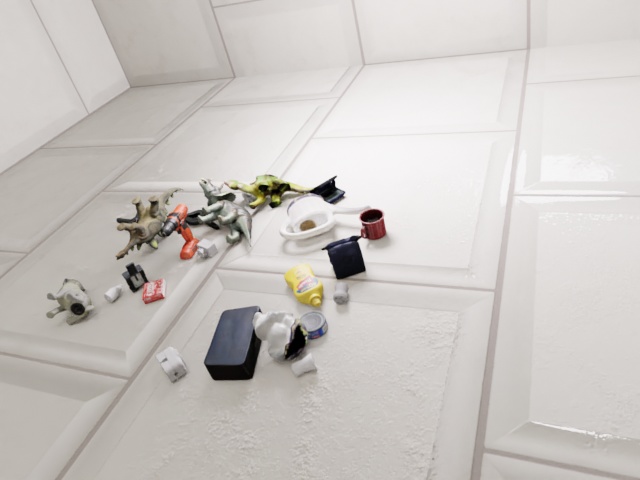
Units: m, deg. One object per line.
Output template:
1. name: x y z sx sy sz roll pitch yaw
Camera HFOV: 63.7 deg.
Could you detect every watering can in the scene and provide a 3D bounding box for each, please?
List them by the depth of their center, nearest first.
1. watering can: 0.006 -0.098 1.948 0.348 0.102 0.229 -20 34 -6

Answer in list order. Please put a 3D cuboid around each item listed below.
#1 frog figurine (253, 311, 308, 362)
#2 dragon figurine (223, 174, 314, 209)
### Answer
1. frog figurine: -0.120 0.270 1.479 0.160 0.137 0.122 9 0 38
2. dragon figurine: -0.207 -0.241 2.225 0.411 0.119 0.247 -5 31 -15
